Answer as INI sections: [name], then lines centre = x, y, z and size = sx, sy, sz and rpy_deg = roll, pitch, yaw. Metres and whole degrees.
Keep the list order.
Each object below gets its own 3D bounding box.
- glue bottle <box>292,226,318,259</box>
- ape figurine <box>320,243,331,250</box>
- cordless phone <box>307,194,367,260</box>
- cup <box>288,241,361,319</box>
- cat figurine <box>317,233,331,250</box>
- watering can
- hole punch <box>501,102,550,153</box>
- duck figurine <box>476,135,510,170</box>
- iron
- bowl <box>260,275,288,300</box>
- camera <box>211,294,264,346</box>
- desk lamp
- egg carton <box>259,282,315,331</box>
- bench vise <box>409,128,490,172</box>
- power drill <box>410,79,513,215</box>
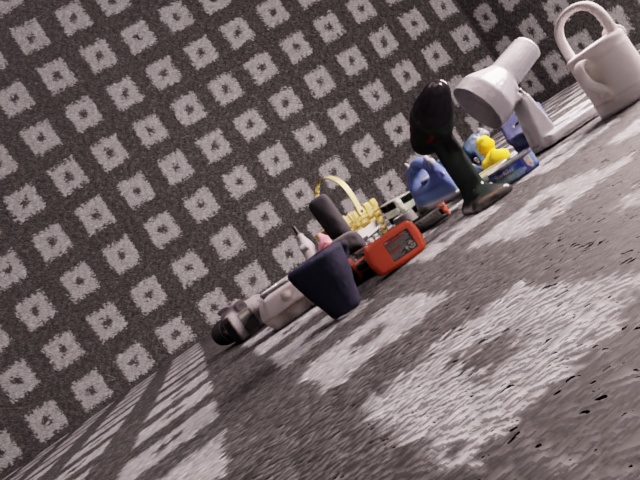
[glue bottle]
centre = -0.026, 0.033, 1.570
size = 0.037, 0.173, 0.078
rpy_deg = -34, 1, 16
[ape figurine]
centre = 0.032, 0.049, 1.149
size = 0.076, 0.092, 0.077
rpy_deg = -35, 1, -23
[cordless phone]
centre = 0.012, 0.005, 1.263
size = 0.147, 0.185, 0.094
rpy_deg = -34, 1, 1
[cup]
centre = 0.022, 0.058, 0.828
size = 0.091, 0.095, 0.118
rpy_deg = -34, 1, 44
[cat figurine]
centre = 0.041, 0.022, 1.457
size = 0.067, 0.118, 0.128
rpy_deg = -34, 1, 28
[watering can]
centre = 0.478, -0.318, 0.982
size = 0.100, 0.194, 0.173
rpy_deg = -34, 1, 34
[hole punch]
centre = 0.477, -0.258, 1.313
size = 0.108, 0.091, 0.101
rpy_deg = -34, 1, 23
[duck figurine]
centre = 0.438, -0.231, 1.482
size = 0.077, 0.086, 0.105
rpy_deg = -34, 1, 10
[iron]
centre = 0.283, -0.158, 1.459
size = 0.119, 0.141, 0.258
rpy_deg = -35, 1, -7
[bowl]
centre = -0.061, 0.119, 1.411
size = 0.167, 0.075, 0.167
rpy_deg = -34, 1, 1
[camera]
centre = -0.217, 0.210, 1.492
size = 0.136, 0.101, 0.143
rpy_deg = -34, 1, 37
[desk lamp]
centre = 0.401, -0.278, 1.135
size = 0.203, 0.213, 0.118
rpy_deg = -34, 1, -1
[egg carton]
centre = -0.055, 0.121, 1.178
size = 0.150, 0.069, 0.107
rpy_deg = -34, 1, 3
[bench vise]
centre = 0.367, -0.265, 1.622
size = 0.207, 0.220, 0.121
rpy_deg = -34, 1, 9
[power drill]
centre = 0.219, -0.148, 0.938
size = 0.075, 0.208, 0.229
rpy_deg = -34, 1, -3
